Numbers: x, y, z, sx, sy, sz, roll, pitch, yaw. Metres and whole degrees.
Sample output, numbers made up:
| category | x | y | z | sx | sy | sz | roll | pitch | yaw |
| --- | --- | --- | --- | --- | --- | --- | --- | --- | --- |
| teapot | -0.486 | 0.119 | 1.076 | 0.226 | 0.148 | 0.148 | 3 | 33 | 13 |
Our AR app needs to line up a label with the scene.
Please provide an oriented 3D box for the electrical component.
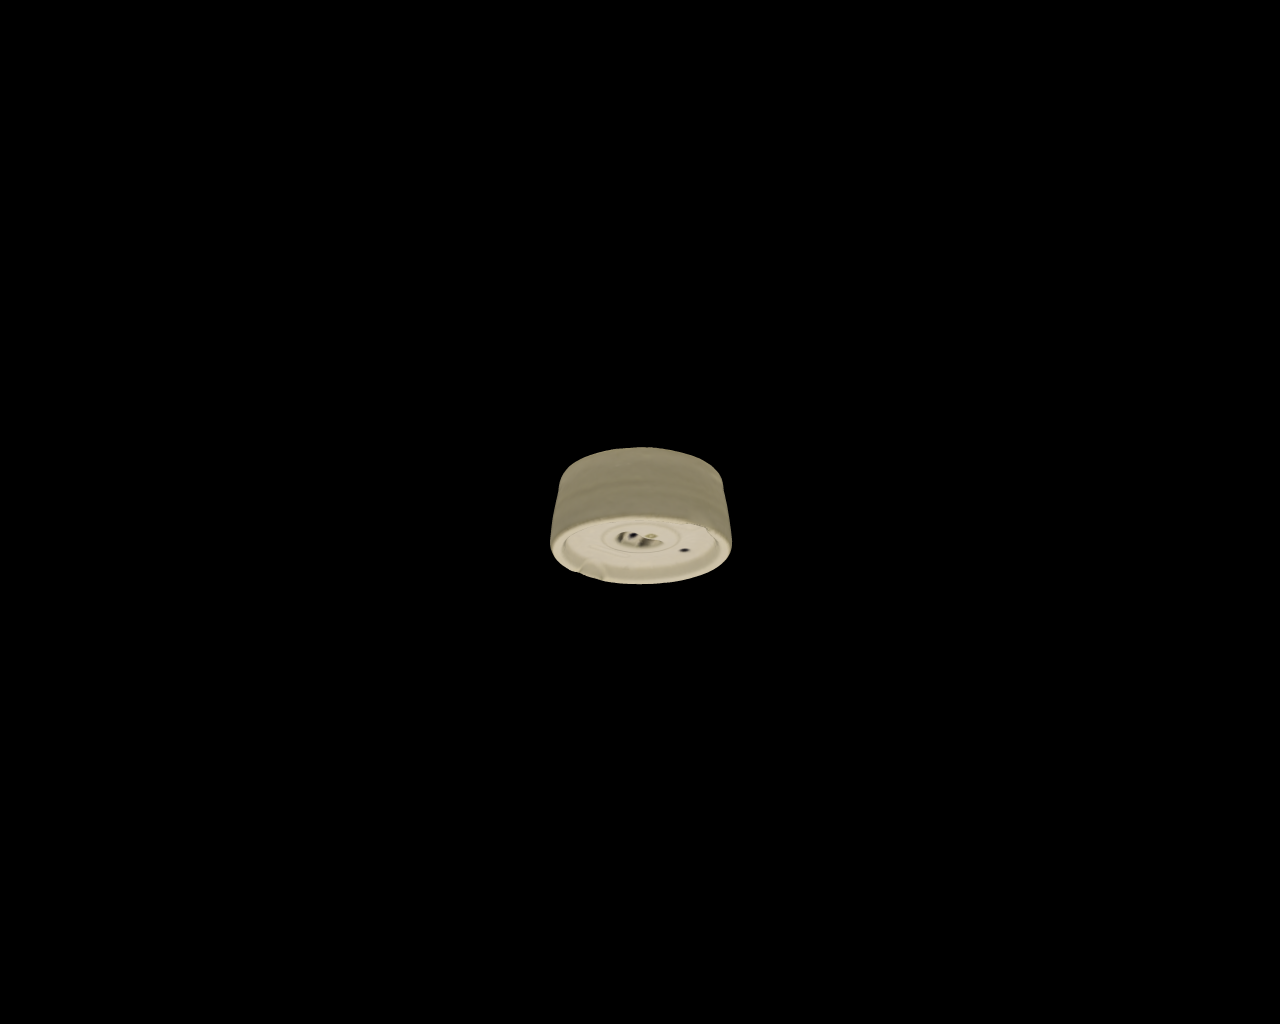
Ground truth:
| category | x | y | z | sx | sy | sz | roll | pitch | yaw |
| --- | --- | --- | --- | --- | --- | --- | --- | --- | --- |
| electrical component | 0.001 | -0.003 | 0.650 | 0.108 | 0.060 | 0.108 | 0 | -24 | 0 |
